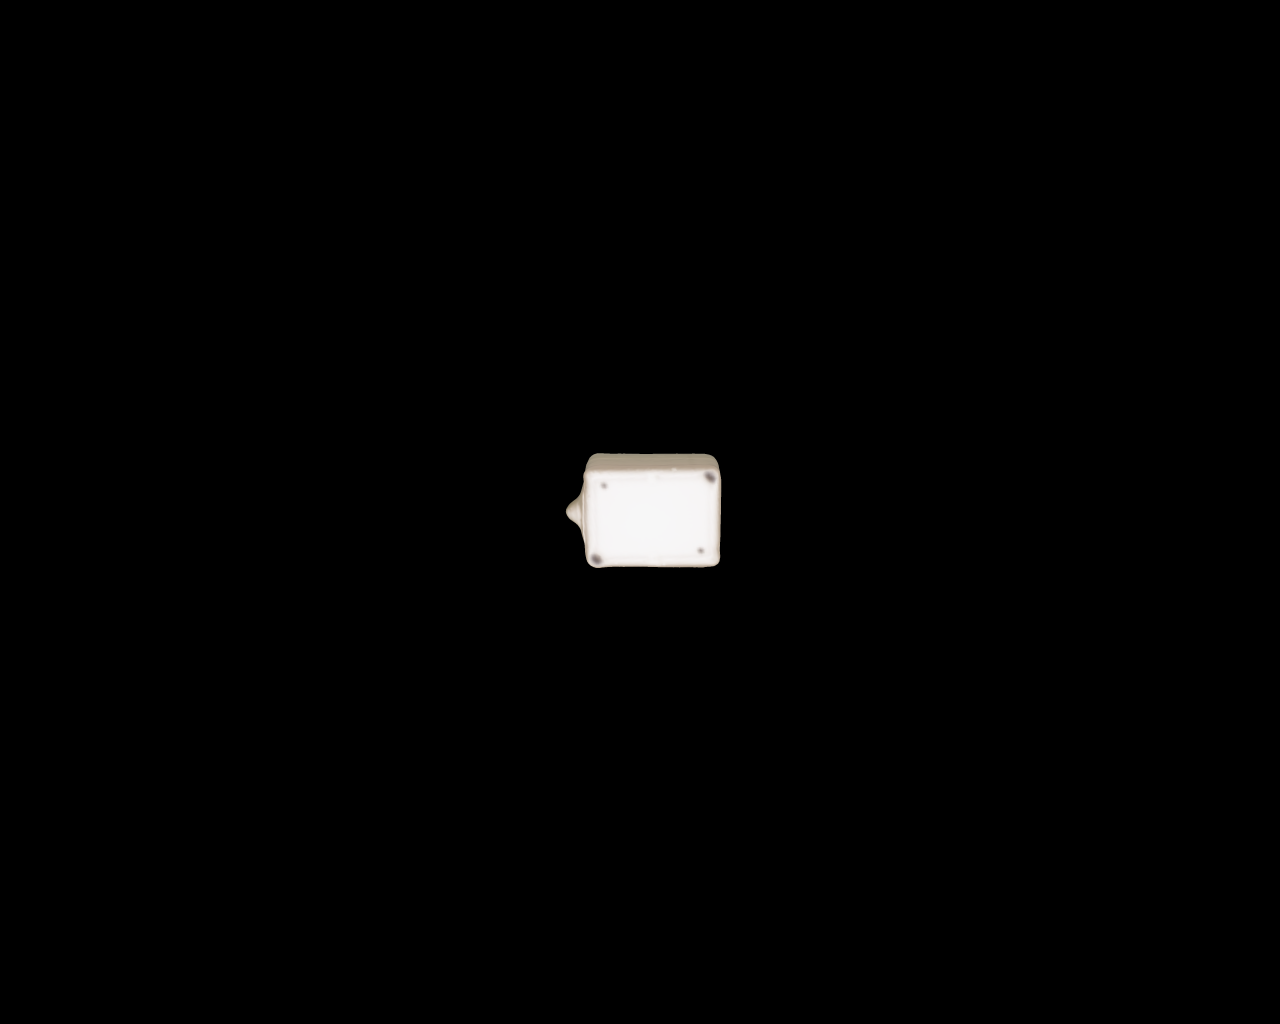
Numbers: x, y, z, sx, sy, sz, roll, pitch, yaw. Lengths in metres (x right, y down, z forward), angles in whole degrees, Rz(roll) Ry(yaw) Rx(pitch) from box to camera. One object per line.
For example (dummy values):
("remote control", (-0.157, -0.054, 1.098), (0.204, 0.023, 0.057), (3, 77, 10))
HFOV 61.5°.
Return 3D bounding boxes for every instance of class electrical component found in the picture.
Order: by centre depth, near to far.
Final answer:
("electrical component", (0.001, -0.003, 0.650), (0.096, 0.061, 0.061), (0, 13, 0))
